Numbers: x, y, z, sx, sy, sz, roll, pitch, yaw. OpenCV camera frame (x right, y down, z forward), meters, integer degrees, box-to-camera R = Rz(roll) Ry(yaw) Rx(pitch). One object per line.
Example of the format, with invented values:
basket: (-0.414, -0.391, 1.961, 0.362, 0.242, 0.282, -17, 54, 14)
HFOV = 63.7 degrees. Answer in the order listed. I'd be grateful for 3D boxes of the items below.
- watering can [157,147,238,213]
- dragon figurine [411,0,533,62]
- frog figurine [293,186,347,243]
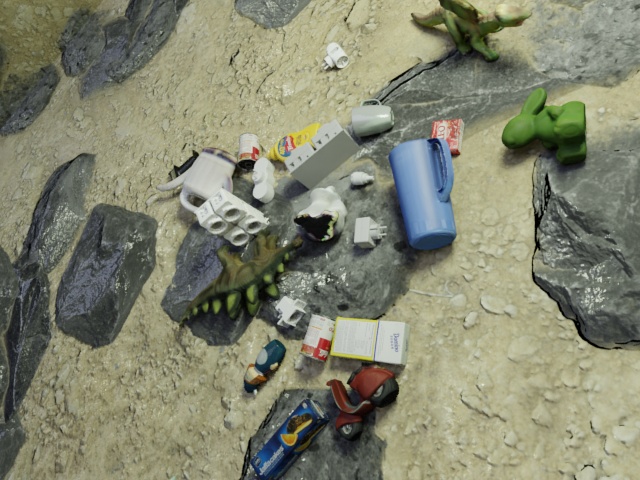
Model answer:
watering can: (-0.392, -0.203, 1.669, 0.350, 0.102, 0.226, 22, 81, 37)
dragon figurine: (0.342, -0.580, 1.298, 0.415, 0.240, 0.122, 33, 94, 36)
frog figurine: (0.004, -0.069, 1.374, 0.136, 0.121, 0.163, -25, 22, 18)
